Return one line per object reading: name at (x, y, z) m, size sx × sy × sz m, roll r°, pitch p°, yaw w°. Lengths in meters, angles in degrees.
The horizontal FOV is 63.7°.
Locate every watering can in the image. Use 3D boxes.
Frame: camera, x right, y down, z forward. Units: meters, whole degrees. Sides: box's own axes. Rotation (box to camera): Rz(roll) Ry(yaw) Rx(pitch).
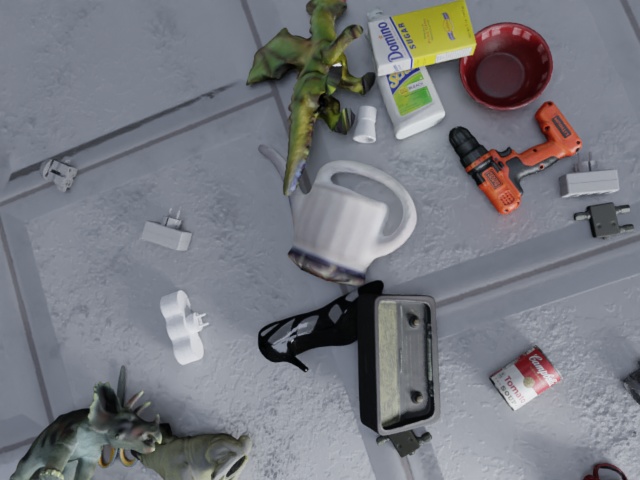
watering can at (0.003, -0.048, 0.962) m, size 0.349 × 0.103 × 0.224 m, roll 20°, pitch 89°, yaw 23°

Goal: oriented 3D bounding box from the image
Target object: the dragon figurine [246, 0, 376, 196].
dragon figurine at (-0.042, -0.303, 0.988) m, size 0.245 × 0.120 × 0.412 m, roll 28°, pitch 85°, yaw 35°
